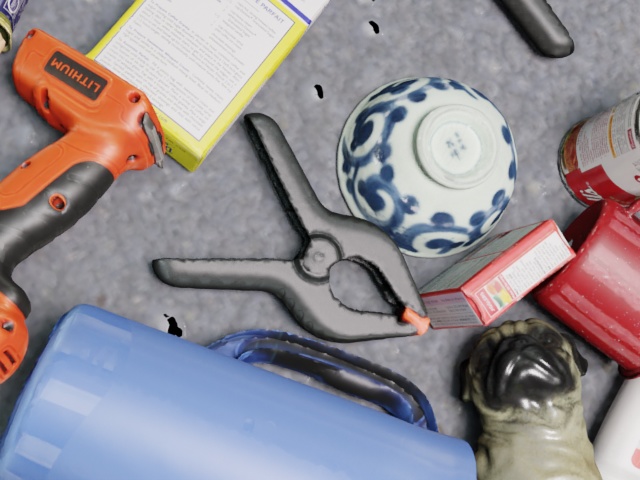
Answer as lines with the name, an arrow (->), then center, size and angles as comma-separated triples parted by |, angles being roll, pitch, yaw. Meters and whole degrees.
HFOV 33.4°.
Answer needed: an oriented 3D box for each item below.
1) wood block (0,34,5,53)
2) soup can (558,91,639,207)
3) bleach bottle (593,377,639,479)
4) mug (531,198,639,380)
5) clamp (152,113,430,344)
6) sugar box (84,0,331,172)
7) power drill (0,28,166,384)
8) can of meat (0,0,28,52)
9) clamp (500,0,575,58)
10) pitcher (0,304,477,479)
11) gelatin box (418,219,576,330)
wood block -> -0.256, -0.058, 0.534 | 0.091, 0.090, 0.206 | 12, 60, 17
soup can -> 0.208, -0.060, 0.689 | 0.068, 0.102, 0.068 | 2, 81, -14
bleach bottle -> 0.242, 0.119, 0.692 | 0.102, 0.068, 0.250 | 35, 77, -6
mug -> 0.196, 0.019, 0.674 | 0.081, 0.093, 0.117 | 36, 117, -1
clamp -> -0.004, 0.001, 0.660 | 0.171, 0.039, 0.120 | 24, 87, -10
sugar box -> -0.060, -0.139, 0.666 | 0.093, 0.048, 0.176 | 39, 71, -5
power drill -> -0.192, -0.030, 0.594 | 0.184, 0.057, 0.187 | 32, 69, 18
can of meat -> -0.213, -0.173, 0.627 | 0.102, 0.057, 0.084 | 23, 75, -10
clamp -> 0.106, -0.237, 0.725 | 0.210, 0.036, 0.164 | 26, 76, -8
pitcher -> -0.044, 0.122, 0.596 | 0.242, 0.149, 0.145 | 24, 92, -6
gelatin box -> 0.105, 0.024, 0.658 | 0.073, 0.089, 0.030 | -35, 93, -16
